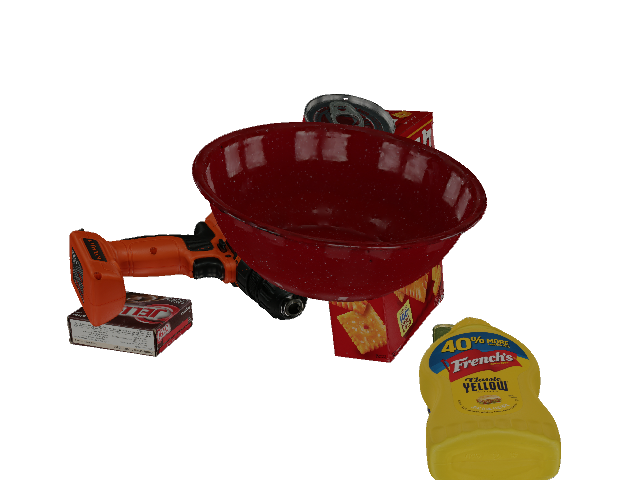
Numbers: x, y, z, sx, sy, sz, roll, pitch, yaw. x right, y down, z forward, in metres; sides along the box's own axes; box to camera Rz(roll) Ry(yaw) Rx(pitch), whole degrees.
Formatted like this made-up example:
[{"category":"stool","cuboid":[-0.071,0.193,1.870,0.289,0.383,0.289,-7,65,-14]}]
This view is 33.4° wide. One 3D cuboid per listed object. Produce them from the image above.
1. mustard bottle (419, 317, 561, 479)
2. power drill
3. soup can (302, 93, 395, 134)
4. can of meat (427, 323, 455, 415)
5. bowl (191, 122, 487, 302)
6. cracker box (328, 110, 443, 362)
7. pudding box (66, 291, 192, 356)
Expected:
[{"category":"mustard bottle","cuboid":[0.127,0.117,0.844,0.096,0.058,0.191,-4,26,4]},{"category":"power drill","cuboid":[-0.122,0.029,0.961,0.187,0.057,0.185,-6,25,-24]},{"category":"soup can","cuboid":[0.013,-0.050,0.807,0.068,0.102,0.068,8,38,-6]},{"category":"can of meat","cuboid":[0.159,0.159,1.281,0.057,0.084,0.102,7,19,3]},{"category":"bowl","cuboid":[0.008,-0.012,0.594,0.162,0.055,0.162,6,27,-3]},{"category":"cracker box","cuboid":[0.066,-0.009,1.079,0.072,0.214,0.164,5,23,26]},{"category":"pudding box","cuboid":[-0.213,0.091,1.202,0.114,0.039,0.090,4,18,19]}]
